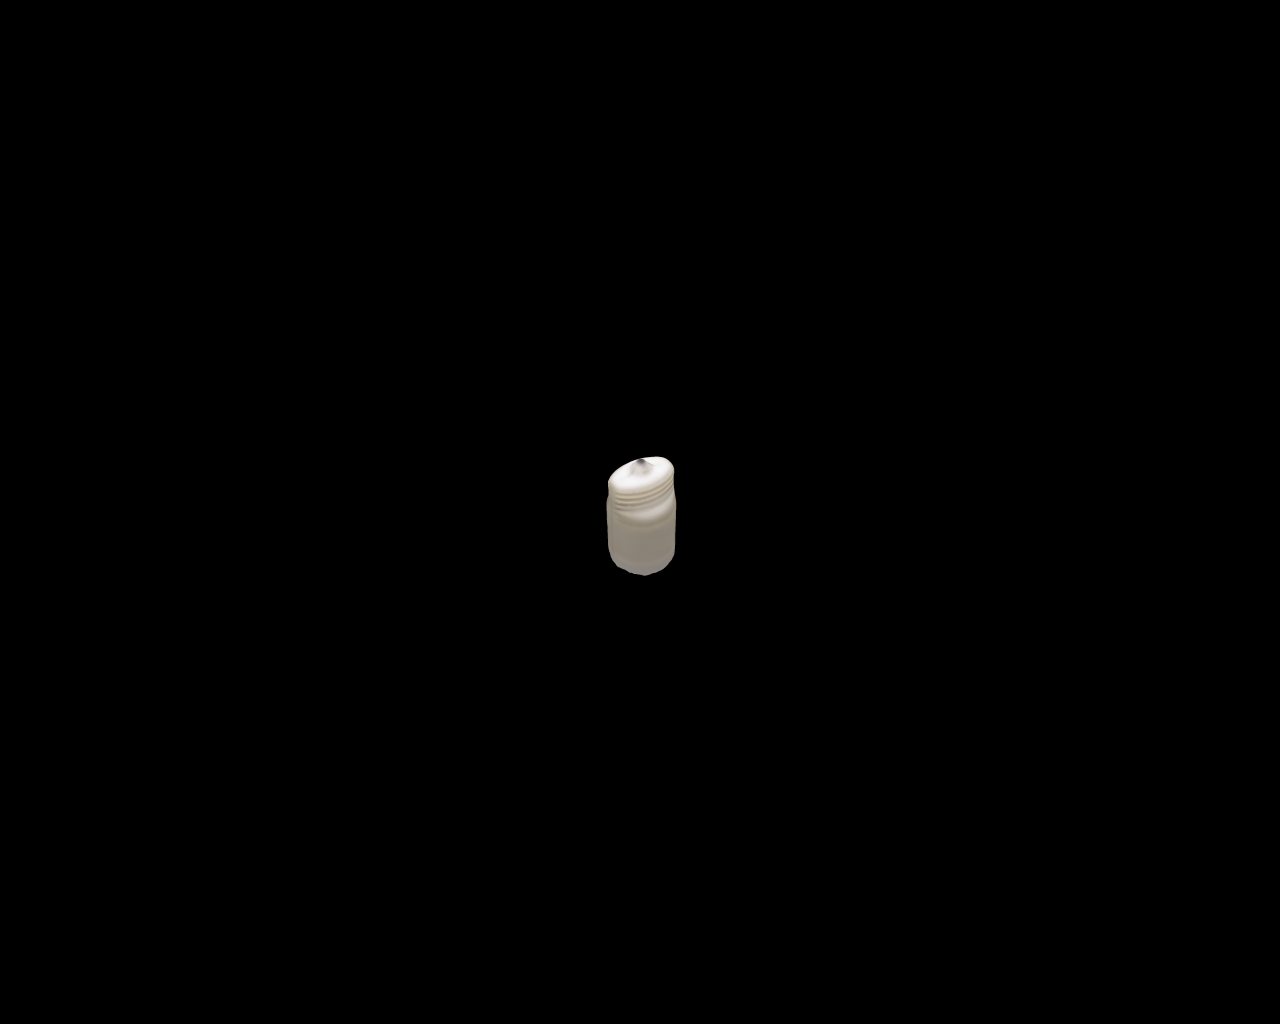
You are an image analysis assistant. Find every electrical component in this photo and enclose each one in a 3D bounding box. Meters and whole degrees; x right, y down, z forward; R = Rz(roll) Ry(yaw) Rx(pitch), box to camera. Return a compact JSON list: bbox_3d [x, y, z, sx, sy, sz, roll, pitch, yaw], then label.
[{"bbox_3d":[0.001,-0.003,0.650,0.043,0.043,0.080,0,-45,0],"label":"electrical component"}]
